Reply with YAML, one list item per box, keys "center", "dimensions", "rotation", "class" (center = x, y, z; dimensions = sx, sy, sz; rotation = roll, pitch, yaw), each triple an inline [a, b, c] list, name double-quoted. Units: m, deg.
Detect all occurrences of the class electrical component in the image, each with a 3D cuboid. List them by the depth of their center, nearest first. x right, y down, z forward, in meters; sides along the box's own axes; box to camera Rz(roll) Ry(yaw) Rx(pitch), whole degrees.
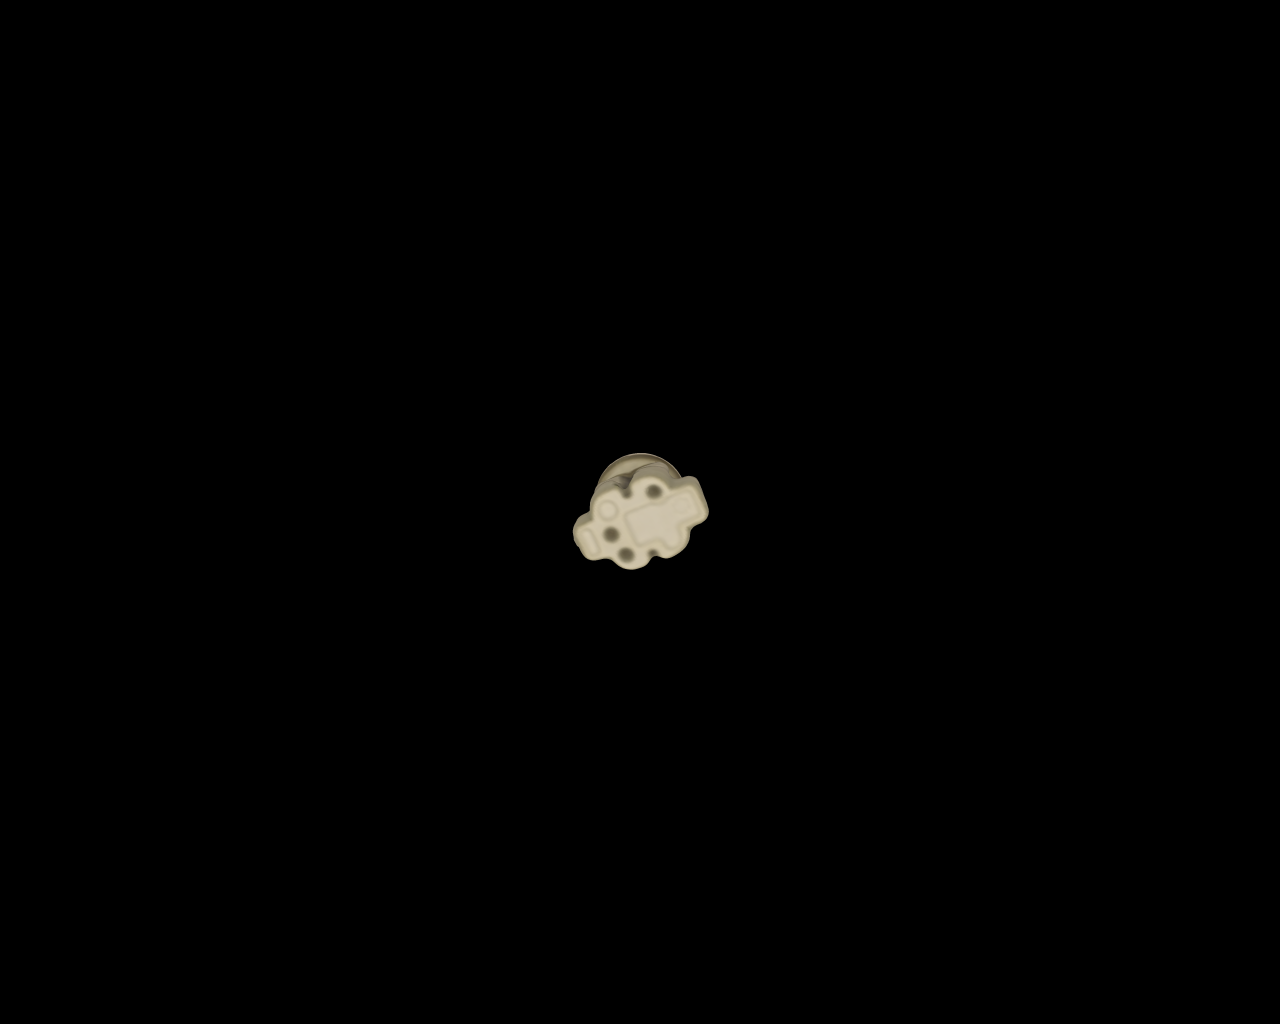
- center: [0.001, -0.003, 0.650]
  dimensions: [0.078, 0.058, 0.057]
  rotation: [-21, 18, 7]
  class: "electrical component"
